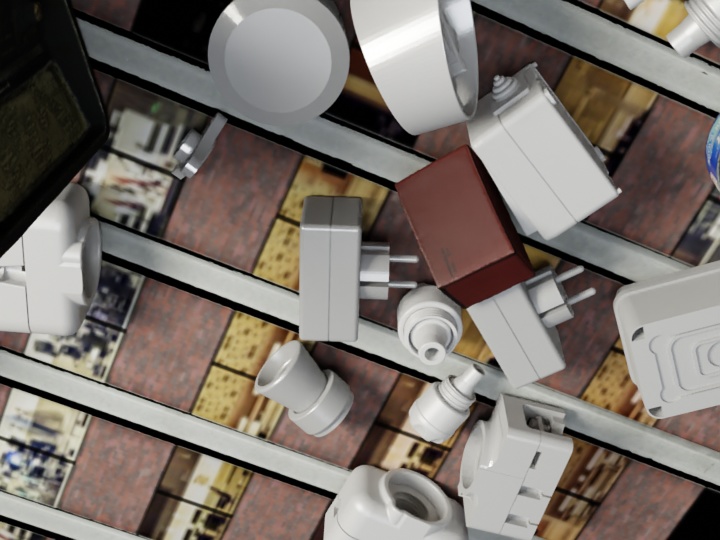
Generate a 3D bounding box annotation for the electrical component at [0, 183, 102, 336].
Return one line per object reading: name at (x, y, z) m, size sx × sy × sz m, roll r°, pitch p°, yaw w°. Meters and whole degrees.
electrical component at (-0.202, -0.008, 0.690) m, size 0.059 × 0.053 × 0.095 m, roll 4°, pitch 118°, yaw -1°

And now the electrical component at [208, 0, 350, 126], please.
electrical component at (-0.046, -0.129, 0.626) m, size 0.080 × 0.051 × 0.080 m, roll 0°, pitch 118°, yaw 1°

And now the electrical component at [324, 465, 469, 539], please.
electrical component at (0.029, 0.186, 0.788) m, size 0.095 × 0.053 × 0.059 m, roll 24°, pitch 115°, yaw -11°

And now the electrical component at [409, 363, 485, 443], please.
electrical component at (0.063, 0.090, 0.749) m, size 0.035 × 0.035 × 0.061 m, roll 34°, pitch 110°, yaw -16°

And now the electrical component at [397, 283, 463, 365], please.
electrical component at (0.046, 0.039, 0.706) m, size 0.043 × 0.062 × 0.043 m, roll 0°, pitch 118°, yaw 1°

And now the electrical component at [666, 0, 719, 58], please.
electrical component at (0.206, -0.148, 0.616) m, size 0.048 × 0.048 × 0.062 m, roll 41°, pitch 118°, yaw -18°

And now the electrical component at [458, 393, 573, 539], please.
electrical component at (0.106, 0.139, 0.764) m, size 0.056 × 0.050 × 0.089 m, roll 14°, pitch 117°, yaw -7°

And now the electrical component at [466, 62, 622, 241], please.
electrical component at (0.102, -0.074, 0.646) m, size 0.061 × 0.061 × 0.096 m, roll -35°, pitch 112°, yaw 17°

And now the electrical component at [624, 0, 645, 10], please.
electrical component at (0.145, -0.199, 0.586) m, size 0.056 × 0.050 × 0.089 m, roll -33°, pitch 112°, yaw 17°

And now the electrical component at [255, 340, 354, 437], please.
electrical component at (-0.038, 0.082, 0.740) m, size 0.045 × 0.045 × 0.055 m, roll -40°, pitch 111°, yaw 19°

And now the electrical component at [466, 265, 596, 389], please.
electrical component at (0.115, 0.021, 0.703) m, size 0.076 × 0.047 × 0.083 m, roll -26°, pitch 114°, yaw 15°

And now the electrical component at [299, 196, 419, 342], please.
electrical component at (0.000, 0.000, 0.695) m, size 0.076 × 0.047 × 0.083 m, roll 2°, pitch 118°, yaw 0°

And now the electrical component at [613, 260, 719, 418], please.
electrical component at (0.231, 0.041, 0.706) m, size 0.113 × 0.057 × 0.078 m, roll -15°, pitch 116°, yaw 9°

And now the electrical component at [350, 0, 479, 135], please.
electrical component at (0.038, -0.128, 0.601) m, size 0.064 × 0.099 × 0.099 m, roll -21°, pitch 116°, yaw 18°
